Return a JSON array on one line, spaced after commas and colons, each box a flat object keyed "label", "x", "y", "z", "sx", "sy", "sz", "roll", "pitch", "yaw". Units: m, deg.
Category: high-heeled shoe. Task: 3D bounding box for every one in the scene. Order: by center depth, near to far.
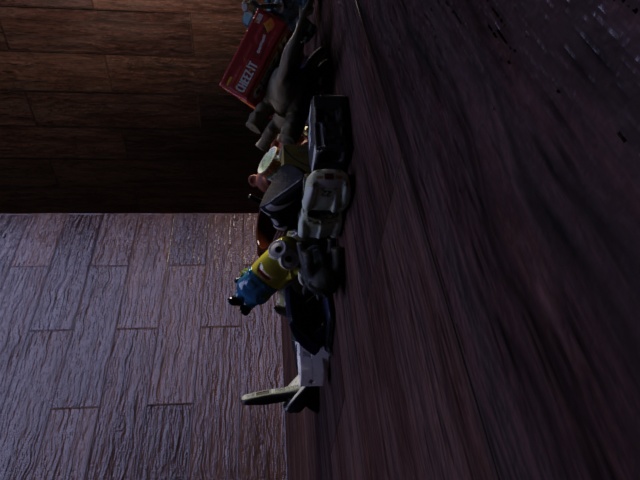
[{"label": "high-heeled shoe", "x": -0.039, "y": -0.060, "z": 0.980, "sx": 0.249, "sy": 0.145, "sz": 0.086, "roll": -6, "pitch": 58, "yaw": 62}]

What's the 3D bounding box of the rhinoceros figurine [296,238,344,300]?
[{"label": "rhinoceros figurine", "x": 0.000, "y": 0.053, "z": 0.957, "sx": 0.190, "sy": 0.073, "sz": 0.112, "roll": -152, "pitch": 54, "yaw": -82}]

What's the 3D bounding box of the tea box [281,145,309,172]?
[{"label": "tea box", "x": -0.030, "y": -0.119, "z": 1.068, "sx": 0.169, "sy": 0.098, "sz": 0.068, "roll": 109, "pitch": 159, "yaw": -67}]

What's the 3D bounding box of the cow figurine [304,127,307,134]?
[{"label": "cow figurine", "x": -0.072, "y": -0.341, "z": 1.429, "sx": 0.068, "sy": 0.098, "sz": 0.167, "roll": -88, "pitch": 3, "yaw": -50}]

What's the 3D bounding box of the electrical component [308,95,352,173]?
[{"label": "electrical component", "x": 0.013, "y": -0.165, "z": 0.863, "sx": 0.114, "sy": 0.058, "sz": 0.134, "roll": 107, "pitch": 162, "yaw": -62}]

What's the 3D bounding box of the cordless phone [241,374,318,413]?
[{"label": "cordless phone", "x": -0.099, "y": 0.376, "z": 1.316, "sx": 0.146, "sy": 0.184, "sz": 0.088, "roll": 172, "pitch": 93, "yaw": -83}]

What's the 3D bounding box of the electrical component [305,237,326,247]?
[{"label": "electrical component", "x": -0.002, "y": -0.005, "z": 1.078, "sx": 0.078, "sy": 0.045, "sz": 0.102, "roll": -44, "pitch": -37, "yaw": -61}]

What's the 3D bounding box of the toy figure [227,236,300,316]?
[{"label": "toy figure", "x": -0.107, "y": 0.067, "z": 1.080, "sx": 0.180, "sy": 0.082, "sz": 0.089, "roll": -48, "pitch": 18, "yaw": 11}]

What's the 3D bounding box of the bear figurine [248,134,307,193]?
[{"label": "bear figurine", "x": -0.104, "y": -0.191, "z": 1.367, "sx": 0.196, "sy": 0.120, "sz": 0.132, "roll": -51, "pitch": 2, "yaw": 14}]

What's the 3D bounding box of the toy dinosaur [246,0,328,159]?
[{"label": "toy dinosaur", "x": -0.060, "y": -0.284, "z": 1.052, "sx": 0.471, "sy": 0.105, "sz": 0.198, "roll": 138, "pitch": 155, "yaw": -81}]

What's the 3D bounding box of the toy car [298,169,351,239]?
[{"label": "toy car", "x": 0.004, "y": -0.050, "z": 0.863, "sx": 0.201, "sy": 0.073, "sz": 0.056, "roll": 103, "pitch": 165, "yaw": -63}]

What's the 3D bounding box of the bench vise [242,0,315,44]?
[{"label": "bench vise", "x": -0.097, "y": -0.507, "z": 1.216, "sx": 0.129, "sy": 0.240, "sz": 0.223, "roll": 50, "pitch": 132, "yaw": 8}]

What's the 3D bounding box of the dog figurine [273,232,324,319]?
[{"label": "dog figurine", "x": -0.033, "y": 0.068, "z": 1.160, "sx": 0.190, "sy": 0.172, "sz": 0.121, "roll": -49, "pitch": 11, "yaw": 8}]

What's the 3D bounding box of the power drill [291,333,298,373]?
[{"label": "power drill", "x": -0.048, "y": 0.192, "z": 1.319, "sx": 0.207, "sy": 0.086, "sz": 0.231, "roll": -104, "pitch": 16, "yaw": -79}]

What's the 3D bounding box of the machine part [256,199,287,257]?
[{"label": "machine part", "x": -0.084, "y": -0.054, "z": 1.307, "sx": 0.201, "sy": 0.087, "sz": 0.201, "roll": -50, "pitch": 36, "yaw": 47}]

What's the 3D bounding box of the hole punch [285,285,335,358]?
[{"label": "hole punch", "x": -0.020, "y": 0.153, "z": 1.053, "sx": 0.142, "sy": 0.092, "sz": 0.115, "roll": -105, "pitch": 12, "yaw": -52}]
